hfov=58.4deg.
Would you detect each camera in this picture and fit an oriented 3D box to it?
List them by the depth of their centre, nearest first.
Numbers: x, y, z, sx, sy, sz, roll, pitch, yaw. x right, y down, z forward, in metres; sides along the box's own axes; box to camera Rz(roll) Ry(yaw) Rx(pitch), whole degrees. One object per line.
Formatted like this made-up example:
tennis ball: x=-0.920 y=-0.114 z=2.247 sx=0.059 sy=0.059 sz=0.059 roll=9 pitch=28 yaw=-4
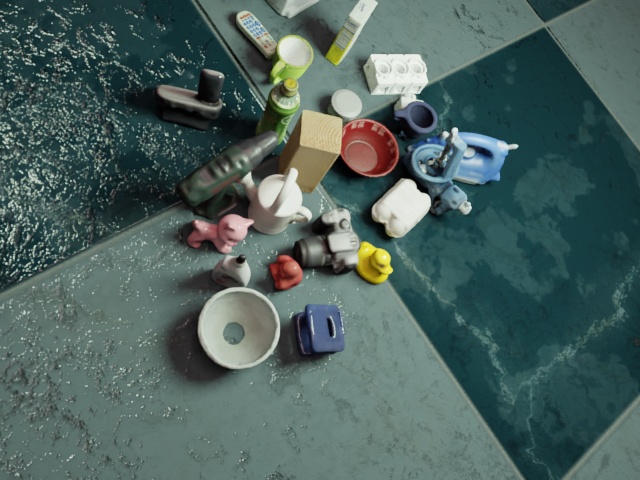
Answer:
camera: x=0.012 y=0.005 z=1.287 sx=0.137 sy=0.100 sz=0.143 roll=-7 pitch=73 yaw=-21

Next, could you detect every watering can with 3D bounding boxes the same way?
watering can: x=-0.097 y=-0.091 z=1.233 sx=0.173 sy=0.193 sz=0.101 roll=8 pitch=69 yaw=-16

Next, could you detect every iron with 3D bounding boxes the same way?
iron: x=0.368 y=-0.235 z=1.471 sx=0.259 sy=0.141 sz=0.118 roll=10 pitch=68 yaw=-15

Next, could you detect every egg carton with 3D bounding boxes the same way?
egg carton: x=0.199 y=-0.077 z=1.397 sx=0.107 sy=0.069 sz=0.150 roll=45 pitch=64 yaw=1

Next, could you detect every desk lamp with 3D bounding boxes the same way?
desk lamp: x=-0.074 y=-0.672 z=1.440 sx=0.203 sy=0.213 sz=0.118 roll=-41 pitch=87 yaw=-26

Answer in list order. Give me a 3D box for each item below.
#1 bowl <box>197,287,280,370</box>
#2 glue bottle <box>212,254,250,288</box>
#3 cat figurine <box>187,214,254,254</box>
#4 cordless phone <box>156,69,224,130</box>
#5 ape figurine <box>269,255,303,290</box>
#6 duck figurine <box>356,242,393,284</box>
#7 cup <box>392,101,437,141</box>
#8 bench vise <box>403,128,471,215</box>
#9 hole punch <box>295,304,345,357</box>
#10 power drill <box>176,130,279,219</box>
bowl: x=-0.170 y=0.185 z=1.176 sx=0.168 sy=0.074 sz=0.167 roll=6 pitch=69 yaw=-16
glue bottle: x=-0.173 y=0.058 z=1.166 sx=0.078 sy=0.173 sz=0.037 roll=20 pitch=66 yaw=-10
cat figurine: x=-0.210 y=-0.022 z=1.213 sx=0.128 sy=0.117 sz=0.067 roll=10 pitch=68 yaw=-15
cordless phone: x=-0.283 y=-0.334 z=1.264 sx=0.148 sy=0.184 sz=0.094 roll=8 pitch=69 yaw=-16
ape figurine: x=-0.070 y=0.069 z=1.242 sx=0.076 sy=0.092 sz=0.078 roll=24 pitch=65 yaw=-9
duck figurine: x=0.128 y=0.045 z=1.320 sx=0.078 sy=0.086 sz=0.104 roll=-31 pitch=83 yaw=-25
cup: x=0.229 y=-0.298 z=1.473 sx=0.118 sy=0.094 sz=0.091 roll=5 pitch=70 yaw=-17
bench vise: x=0.315 y=-0.170 z=1.386 sx=0.207 sy=0.219 sz=0.122 roll=40 pitch=64 yaw=-1
hole punch: x=0.007 y=0.189 z=1.224 sx=0.101 sy=0.091 sz=0.108 roll=-3 pitch=72 yaw=-19
power drill: x=-0.198 y=-0.130 z=1.205 sx=0.230 sy=0.208 sz=0.075 roll=-36 pitch=85 yaw=-26
